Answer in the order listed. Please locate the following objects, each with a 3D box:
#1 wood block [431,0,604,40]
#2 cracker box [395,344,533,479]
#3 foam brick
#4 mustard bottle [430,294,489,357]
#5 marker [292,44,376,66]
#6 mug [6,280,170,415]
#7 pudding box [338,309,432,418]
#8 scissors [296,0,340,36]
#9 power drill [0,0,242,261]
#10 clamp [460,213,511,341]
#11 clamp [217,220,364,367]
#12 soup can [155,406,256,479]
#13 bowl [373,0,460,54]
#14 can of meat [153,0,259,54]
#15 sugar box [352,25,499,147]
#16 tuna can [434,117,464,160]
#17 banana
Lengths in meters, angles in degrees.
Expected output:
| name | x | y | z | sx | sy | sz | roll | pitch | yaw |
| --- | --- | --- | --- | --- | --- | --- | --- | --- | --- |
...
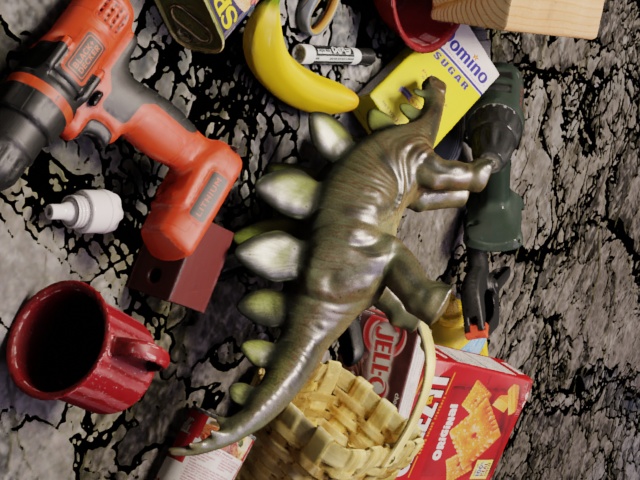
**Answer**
| name | x | y | z | sx | sy | sz | roll | pitch | yaw |
| --- | --- | --- | --- | --- | --- | --- | --- | --- | --- |
| wood block | 0.215 | -0.265 | 1.123 | 0.205 | 0.091 | 0.090 | -10 | 112 | -51 |
| cracker box | 0.145 | 0.214 | 1.281 | 0.213 | 0.072 | 0.164 | 17 | 99 | -42 |
| foam brick | -0.119 | 0.016 | 0.913 | 0.051 | 0.053 | 0.078 | 29 | 79 | -54 |
| mustard bottle | 0.177 | 0.144 | 1.365 | 0.096 | 0.058 | 0.191 | -43 | 135 | -31 |
| marker | 0.016 | -0.181 | 1.049 | 0.120 | 0.020 | 0.020 | -11 | 112 | -52 |
| mug | -0.169 | 0.087 | 0.822 | 0.081 | 0.117 | 0.093 | 42 | 50 | -57 |
| pudding box | 0.066 | 0.139 | 1.184 | 0.039 | 0.090 | 0.113 | 2 | 102 | -55 |
| scissors | 0.013 | -0.292 | 1.003 | 0.096 | 0.016 | 0.202 | 26 | 82 | -55 |
| power drill | -0.153 | -0.068 | 0.792 | 0.187 | 0.057 | 0.184 | 48 | 60 | -35 |
| clamp | 0.199 | 0.047 | 1.325 | 0.120 | 0.039 | 0.171 | 55 | 31 | -24 |
| clamp | -0.007 | 0.001 | 1.038 | 0.164 | 0.036 | 0.210 | 28 | 56 | -14 |
| soup can | -0.112 | 0.214 | 0.988 | 0.068 | 0.069 | 0.102 | 45 | 67 | -51 |
| bowl | 0.097 | -0.275 | 1.090 | 0.161 | 0.055 | 0.162 | -25 | 123 | -47 |
| can of meat | -0.090 | -0.216 | 0.857 | 0.083 | 0.058 | 0.102 | -55 | 141 | -29 |
| sugar box | 0.115 | -0.162 | 1.141 | 0.176 | 0.048 | 0.093 | -47 | 110 | -30 |
| tuna can | 0.128 | -0.116 | 1.215 | 0.085 | 0.034 | 0.086 | -25 | 123 | -47 |
| banana | -0.023 | -0.157 | 0.969 | 0.197 | 0.070 | 0.037 | 49 | 23 | -60 |
